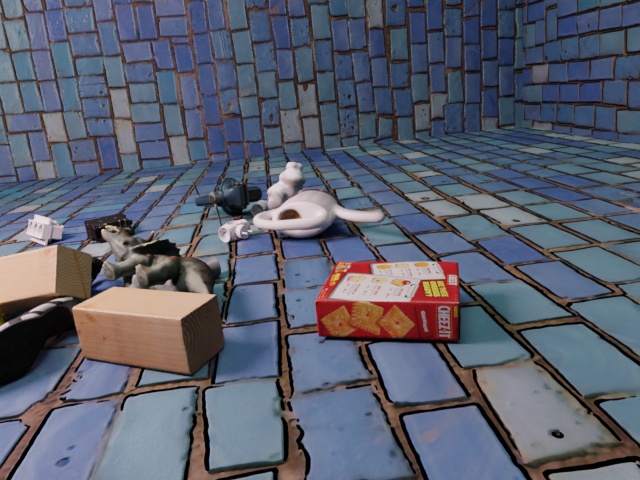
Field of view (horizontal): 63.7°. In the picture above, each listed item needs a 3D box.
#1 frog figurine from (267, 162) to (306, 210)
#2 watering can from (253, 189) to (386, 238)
[{"bbox_3d":[-0.103,-0.157,1.574,0.139,0.158,0.123,-20,19,-41],"label":"frog figurine"},{"bbox_3d":[0.004,-0.067,1.336,0.347,0.103,0.227,-2,16,13],"label":"watering can"}]
